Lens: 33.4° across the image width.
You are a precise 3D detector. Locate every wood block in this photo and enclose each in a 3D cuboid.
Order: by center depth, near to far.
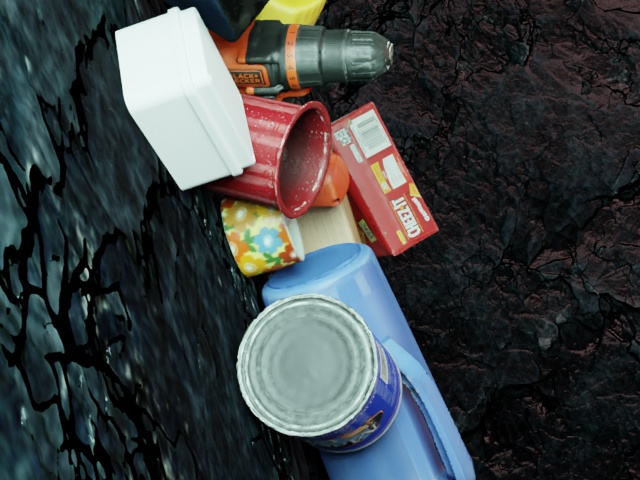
[{"bbox_3d":[-0.007,0.001,1.085,0.090,0.091,0.206,-8,79,-84],"label":"wood block"}]

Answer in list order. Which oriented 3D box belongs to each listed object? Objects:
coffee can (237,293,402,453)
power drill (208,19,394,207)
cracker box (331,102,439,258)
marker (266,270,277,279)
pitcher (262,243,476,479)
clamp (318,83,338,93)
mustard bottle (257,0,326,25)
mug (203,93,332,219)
[{"bbox_3d":[0.004,0.105,0.815,0.140,0.103,0.103,54,20,-71],"label":"coffee can"},{"bbox_3d":[-0.022,-0.107,0.915,0.187,0.184,0.057,78,20,-49],"label":"power drill"},{"bbox_3d":[0.040,-0.061,1.269,0.164,0.072,0.214,62,-16,-5],"label":"cracker box"},{"bbox_3d":[-0.058,-0.007,0.980,0.020,0.020,0.121,-101,171,-47],"label":"marker"},{"bbox_3d":[0.045,0.130,0.970,0.145,0.149,0.243,-61,130,-68],"label":"pitcher"},{"bbox_3d":[-0.082,-0.245,1.183,0.165,0.036,0.209,43,9,35],"label":"clamp"},{"bbox_3d":[-0.049,-0.162,1.017,0.096,0.058,0.192,-66,179,-51],"label":"mustard bottle"},{"bbox_3d":[-0.042,-0.071,0.852,0.117,0.082,0.093,-4,107,-66],"label":"mug"}]
